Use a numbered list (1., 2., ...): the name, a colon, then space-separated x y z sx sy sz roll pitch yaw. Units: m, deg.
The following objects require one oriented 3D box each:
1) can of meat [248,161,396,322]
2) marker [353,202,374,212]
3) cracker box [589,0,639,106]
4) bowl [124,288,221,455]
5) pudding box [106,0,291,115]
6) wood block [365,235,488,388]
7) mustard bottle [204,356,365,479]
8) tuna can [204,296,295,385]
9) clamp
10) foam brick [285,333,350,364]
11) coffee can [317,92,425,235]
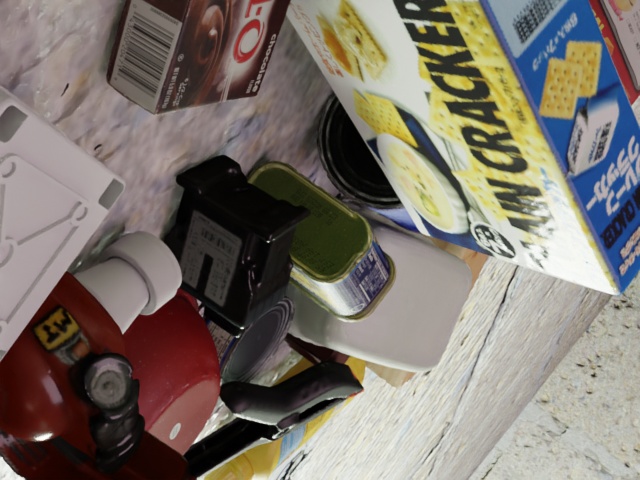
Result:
1. can of meat: -0.005 0.001 0.712 0.057 0.102 0.084 -52 158 -7
2. marker: 0.062 -0.074 0.873 0.121 0.020 0.020 -60 160 13
3. cracker box: 0.239 -0.231 0.847 0.213 0.072 0.164 -50 118 -18
4. bowl: -0.115 0.110 0.694 0.162 0.055 0.162 -47 159 -24
5. pudding box: -0.048 -0.120 0.505 0.089 0.039 0.114 -23 142 -57
6. wood block: 0.096 0.025 1.007 0.090 0.090 0.206 -29 147 -51
7. mustard bottle: -0.036 0.165 0.964 0.191 0.058 0.096 -38 158 -42
8. tuna can: -0.058 0.071 0.796 0.086 0.034 0.086 -47 159 -25
9. clamp: -0.036 0.133 0.838 0.209 0.036 0.165 -18 157 -40
10. foam brick: 0.011 0.071 0.937 0.078 0.051 0.053 -52 159 -11
11. coffee can: 0.068 -0.063 0.779 0.103 0.103 0.140 -58 161 4
